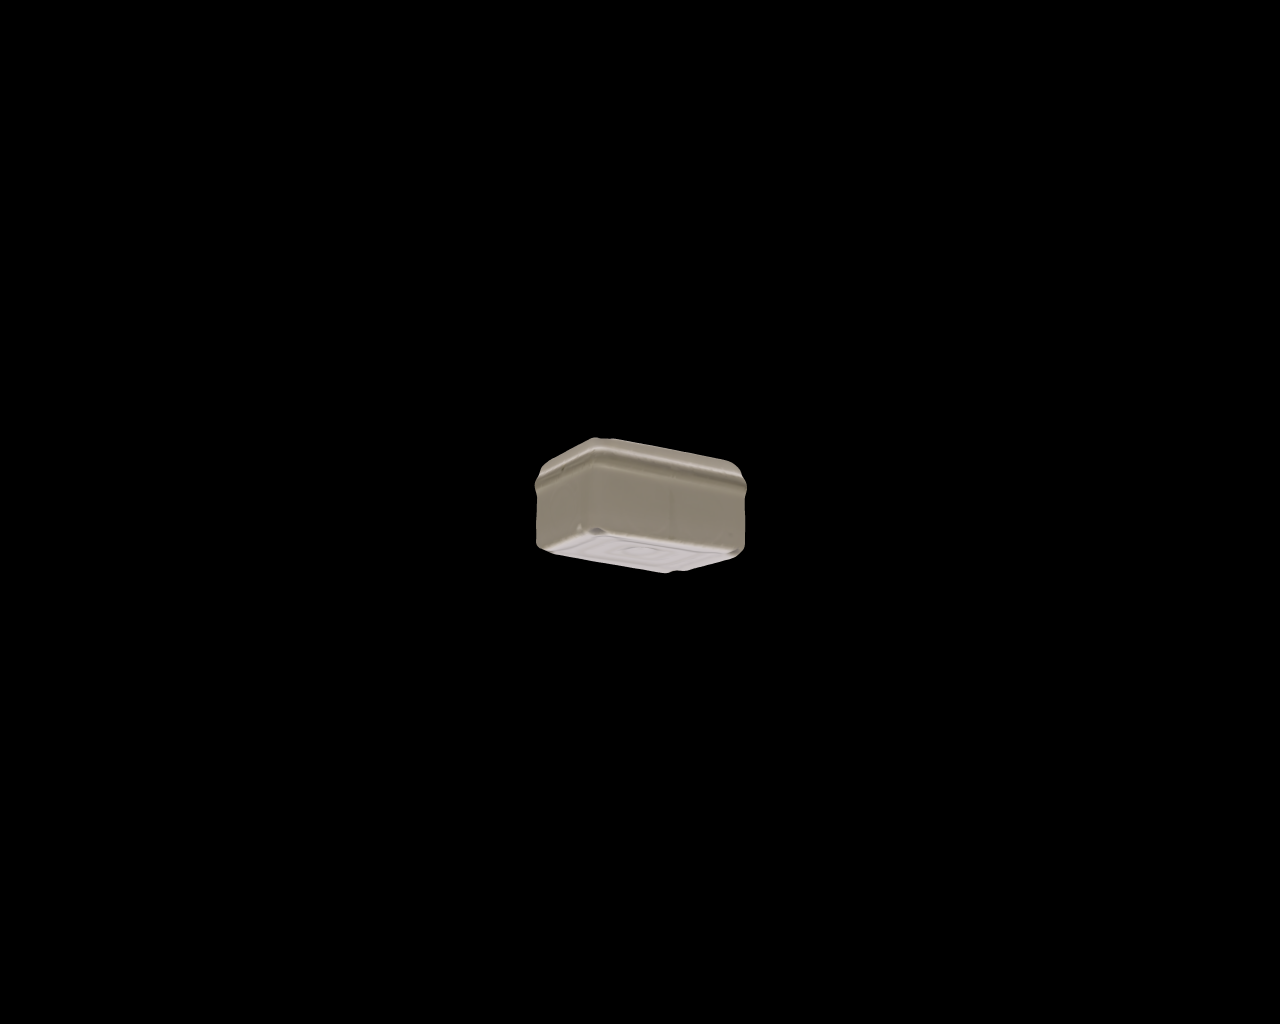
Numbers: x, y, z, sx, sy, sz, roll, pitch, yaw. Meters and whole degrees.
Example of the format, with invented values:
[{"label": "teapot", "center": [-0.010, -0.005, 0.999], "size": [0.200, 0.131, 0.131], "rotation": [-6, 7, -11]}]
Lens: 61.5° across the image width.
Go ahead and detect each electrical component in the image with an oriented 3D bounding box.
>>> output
[{"label": "electrical component", "center": [0.001, -0.003, 0.650], "size": [0.113, 0.057, 0.078], "rotation": [10, -18, -33]}]
